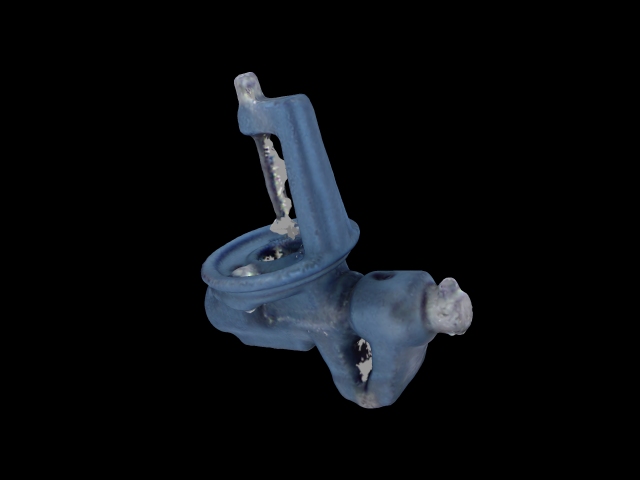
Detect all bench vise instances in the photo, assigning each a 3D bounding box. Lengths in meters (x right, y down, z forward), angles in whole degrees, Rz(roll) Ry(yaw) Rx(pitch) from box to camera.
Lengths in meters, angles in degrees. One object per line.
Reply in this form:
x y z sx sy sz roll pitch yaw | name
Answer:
0.007 -0.004 0.410 0.207 0.220 0.121 6 29 11 | bench vise
